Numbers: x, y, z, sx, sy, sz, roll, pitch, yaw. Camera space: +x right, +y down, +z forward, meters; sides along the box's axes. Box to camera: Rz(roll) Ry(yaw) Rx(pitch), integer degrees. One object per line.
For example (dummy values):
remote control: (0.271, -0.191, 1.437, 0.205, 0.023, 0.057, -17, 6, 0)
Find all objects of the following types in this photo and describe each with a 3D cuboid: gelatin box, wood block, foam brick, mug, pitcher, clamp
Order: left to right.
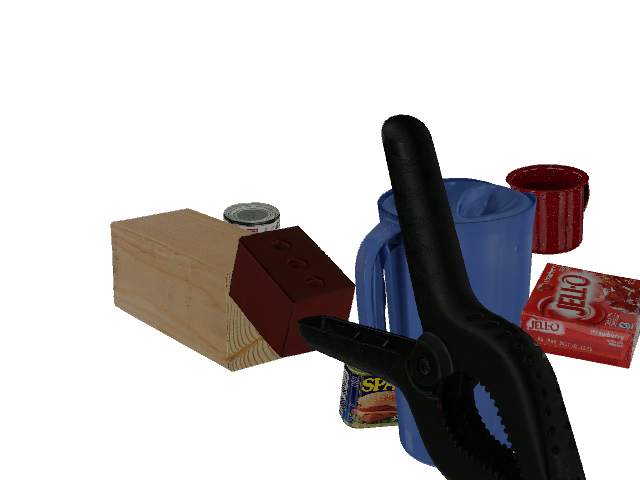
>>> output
wood block: (-0.103, 0.039, 0.974, 0.090, 0.090, 0.206, -11, 19, -36)
foam brick: (-0.021, 0.035, 0.746, 0.052, 0.051, 0.078, -11, 41, -34)
pitcher: (0.111, 0.075, 0.929, 0.149, 0.243, 0.145, -1, 18, 7)
clamp: (0.065, 0.049, 0.533, 0.036, 0.165, 0.210, -10, 42, -33)
mug: (0.271, -0.039, 1.239, 0.117, 0.081, 0.093, -22, 28, -36)
gelatin box: (0.178, 0.048, 0.718, 0.073, 0.030, 0.089, 11, 24, 21)

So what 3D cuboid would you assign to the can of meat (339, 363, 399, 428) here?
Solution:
can of meat: (0.076, 0.189, 1.361, 0.102, 0.084, 0.057, -1, 24, -16)

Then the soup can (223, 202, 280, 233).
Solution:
soup can: (-0.081, 0.013, 1.258, 0.068, 0.102, 0.068, 1, 23, -1)
